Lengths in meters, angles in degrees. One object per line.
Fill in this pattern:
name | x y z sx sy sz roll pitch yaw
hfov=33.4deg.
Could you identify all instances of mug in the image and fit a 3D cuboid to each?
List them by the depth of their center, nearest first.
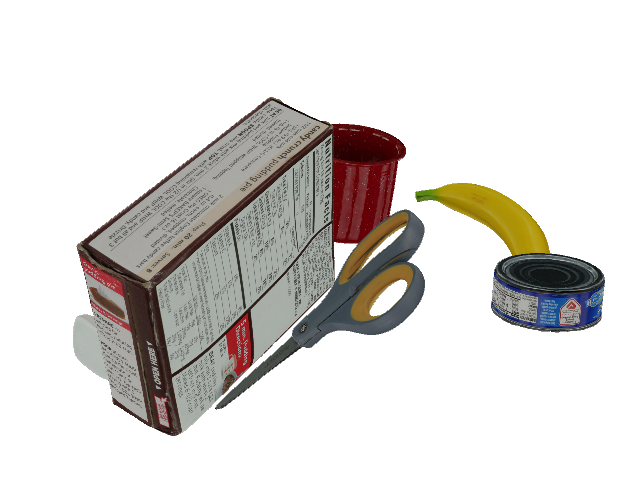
mug | 0.013 -0.052 0.952 0.117 0.081 0.093 13 27 12

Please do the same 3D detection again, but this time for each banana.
banana | 0.178 -0.014 1.075 0.069 0.037 0.198 -33 39 -14

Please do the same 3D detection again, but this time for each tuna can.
tuna can | 0.177 0.039 0.831 0.086 0.034 0.086 1 19 0

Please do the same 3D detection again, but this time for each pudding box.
pudding box | -0.039 0.010 0.425 0.039 0.090 0.113 24 49 26

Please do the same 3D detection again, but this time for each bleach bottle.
bleach bottle | -0.197 0.120 1.434 0.250 0.068 0.103 -11 26 -40

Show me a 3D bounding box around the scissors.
scissors | 0.002 0.065 0.703 0.016 0.202 0.096 35 13 -27
